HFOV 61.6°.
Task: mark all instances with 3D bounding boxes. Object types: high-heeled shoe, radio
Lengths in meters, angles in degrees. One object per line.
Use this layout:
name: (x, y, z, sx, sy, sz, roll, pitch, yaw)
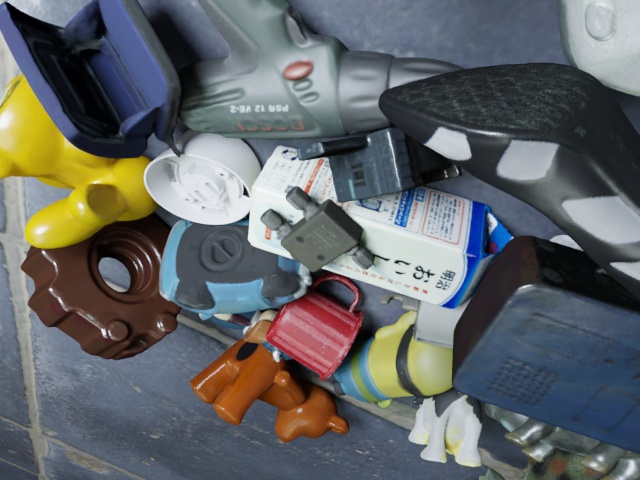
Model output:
high-heeled shoe: (0.154, -0.024, 0.344, 0.249, 0.086, 0.145, 21, 142, 31)
radio: (0.232, 0.090, 0.421, 0.230, 0.073, 0.131, 17, 125, 3)

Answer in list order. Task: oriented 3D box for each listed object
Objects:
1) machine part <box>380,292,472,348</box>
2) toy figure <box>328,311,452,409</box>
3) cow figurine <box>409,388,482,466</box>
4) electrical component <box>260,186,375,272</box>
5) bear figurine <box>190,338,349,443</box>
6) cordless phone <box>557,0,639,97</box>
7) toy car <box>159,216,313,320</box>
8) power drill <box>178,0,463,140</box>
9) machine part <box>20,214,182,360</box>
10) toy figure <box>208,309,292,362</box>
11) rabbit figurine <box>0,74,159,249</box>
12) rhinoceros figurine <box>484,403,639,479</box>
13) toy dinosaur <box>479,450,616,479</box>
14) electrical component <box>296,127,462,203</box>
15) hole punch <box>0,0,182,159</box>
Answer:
machine part: (0.181, 0.078, 0.525, 0.243, 0.079, 0.079, 8, 135, 14)
toy figure: (0.085, 0.148, 0.623, 0.180, 0.089, 0.082, -26, 127, 36)
cow figurine: (0.148, 0.205, 0.650, 0.068, 0.098, 0.167, 8, 173, 1)
electrical component: (-0.001, -0.001, 0.447, 0.094, 0.021, 0.063, 40, 130, -16)
bear figurine: (-0.061, 0.225, 0.738, 0.120, 0.132, 0.195, 12, 141, 54)
cordless phone: (0.169, -0.118, 0.257, 0.089, 0.184, 0.146, -5, 130, 20)
toy car: (-0.080, 0.030, 0.577, 0.162, 0.109, 0.102, -2, 156, 9)
power drill: (-0.024, -0.163, 0.377, 0.232, 0.086, 0.207, -4, 138, 26)
machine part: (-0.219, 0.035, 0.579, 0.056, 0.179, 0.179, -30, 117, 36)
toy figure: (-0.091, 0.095, 0.661, 0.154, 0.064, 0.057, 32, 127, -9)
rabbit figurine: (-0.216, -0.073, 0.502, 0.122, 0.162, 0.173, -26, 138, 25)
rhinoceros figurine: (0.235, 0.166, 0.541, 0.073, 0.112, 0.190, 38, 166, -32)
toy dinosaur: (0.310, 0.238, 0.549, 0.131, 0.192, 0.405, 33, 137, -15)
electrical component: (0.042, -0.057, 0.407, 0.075, 0.119, 0.047, -8, 97, 49)
hole punch: (-0.170, -0.122, 0.409, 0.142, 0.092, 0.116, 57, 161, 1)
